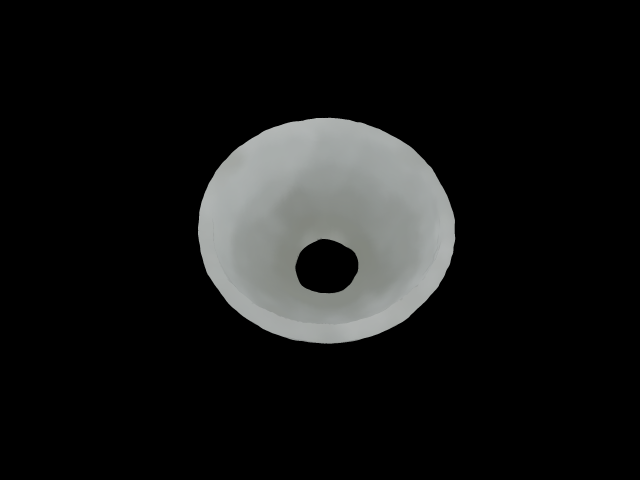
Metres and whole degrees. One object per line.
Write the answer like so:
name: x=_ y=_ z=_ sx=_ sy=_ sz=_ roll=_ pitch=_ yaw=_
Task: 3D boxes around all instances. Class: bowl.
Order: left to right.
bowl: x=0.004 y=0.001 z=0.400 sx=0.167 sy=0.075 sz=0.167 roll=0 pitch=62 yaw=0
